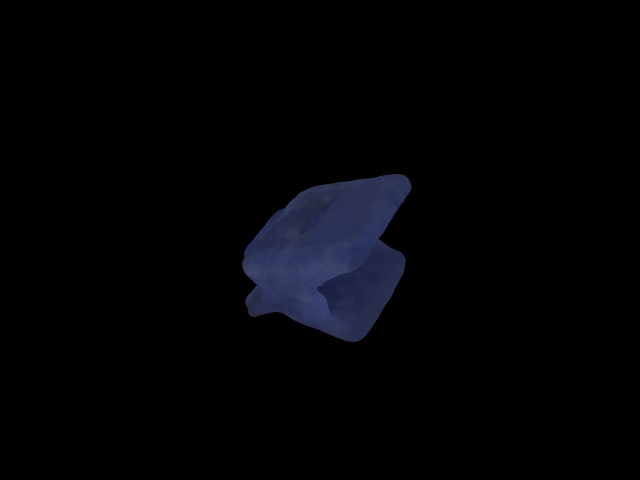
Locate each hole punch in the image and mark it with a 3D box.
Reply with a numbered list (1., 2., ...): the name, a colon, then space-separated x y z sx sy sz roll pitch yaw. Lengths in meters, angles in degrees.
1. hole punch: 0.004 0.001 0.400 0.101 0.091 0.109 18 44 19
